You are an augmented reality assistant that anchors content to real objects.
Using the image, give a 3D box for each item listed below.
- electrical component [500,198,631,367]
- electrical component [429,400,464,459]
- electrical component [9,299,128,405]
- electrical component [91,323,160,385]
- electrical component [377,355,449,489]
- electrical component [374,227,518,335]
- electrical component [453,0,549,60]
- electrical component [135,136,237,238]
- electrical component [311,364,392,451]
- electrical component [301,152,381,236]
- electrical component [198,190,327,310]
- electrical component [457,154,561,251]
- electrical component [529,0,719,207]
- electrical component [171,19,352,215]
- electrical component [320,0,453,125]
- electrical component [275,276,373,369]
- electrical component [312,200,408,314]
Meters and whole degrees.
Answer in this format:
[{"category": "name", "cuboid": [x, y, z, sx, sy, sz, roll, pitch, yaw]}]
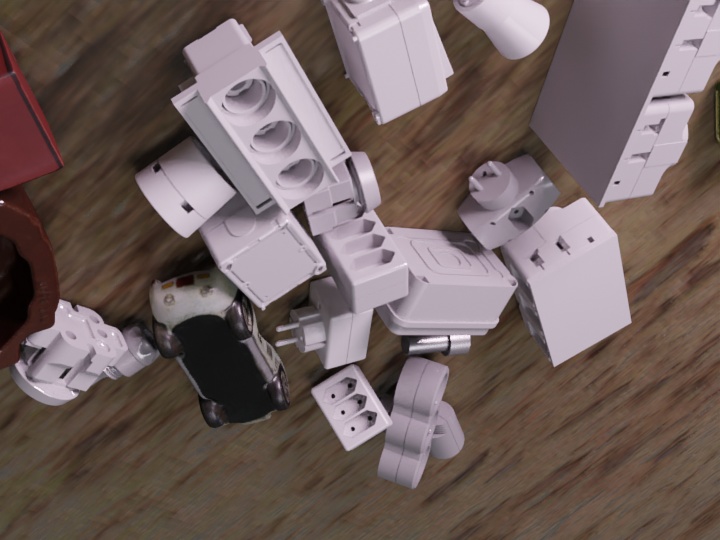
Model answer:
[{"category": "electrical component", "cuboid": [0.193, 0.011, 1.007, 0.089, 0.061, 0.150, -30, 142, -2]}, {"category": "electrical component", "cuboid": [0.079, 0.157, 1.106, 0.043, 0.043, 0.081, -29, 142, -3]}, {"category": "electrical component", "cuboid": [-0.221, 0.062, 0.795, 0.057, 0.058, 0.078, -48, 139, 16]}, {"category": "electrical component", "cuboid": [-0.189, 0.069, 0.842, 0.061, 0.035, 0.035, -34, 142, 6]}, {"category": "electrical component", "cuboid": [0.035, 0.143, 1.050, 0.052, 0.074, 0.138, -49, 154, -59]}, {"category": "electrical component", "cuboid": [0.065, 0.011, 0.910, 0.113, 0.078, 0.057, 3, 128, -35]}, {"category": "electrical component", "cuboid": [0.096, -0.181, 0.751, 0.065, 0.044, 0.044, 26, 115, -42]}, {"category": "electrical component", "cuboid": [-0.118, -0.058, 0.734, 0.047, 0.055, 0.055, -38, 141, 3]}, {"category": "electrical component", "cuboid": [-0.005, 0.128, 1.009, 0.047, 0.065, 0.076, -32, 171, 2]}, {"category": "electrical component", "cuboid": [-0.017, -0.061, 0.805, 0.055, 0.048, 0.066, -18, 141, -5]}, {"category": "electrical component", "cuboid": [-0.073, -0.020, 0.804, 0.062, 0.061, 0.096, -33, 149, 2]}, {"category": "electrical component", "cuboid": [0.115, -0.064, 0.888, 0.077, 0.043, 0.079, -39, 141, 11]}, {"category": "electrical component", "cuboid": [0.204, -0.154, 0.797, 0.060, 0.105, 0.186, -10, 137, -25]}, {"category": "electrical component", "cuboid": [-0.066, -0.101, 0.712, 0.079, 0.063, 0.121, -32, 142, 1]}, {"category": "electrical component", "cuboid": [0.018, -0.157, 0.708, 0.061, 0.061, 0.096, -27, 142, -5]}, {"category": "electrical component", "cuboid": [-0.035, 0.047, 0.908, 0.077, 0.047, 0.065, -14, 139, -20]}, {"category": "electrical component", "cuboid": [0.000, 0.000, 0.850, 0.047, 0.083, 0.075, -20, 141, -14]}]
